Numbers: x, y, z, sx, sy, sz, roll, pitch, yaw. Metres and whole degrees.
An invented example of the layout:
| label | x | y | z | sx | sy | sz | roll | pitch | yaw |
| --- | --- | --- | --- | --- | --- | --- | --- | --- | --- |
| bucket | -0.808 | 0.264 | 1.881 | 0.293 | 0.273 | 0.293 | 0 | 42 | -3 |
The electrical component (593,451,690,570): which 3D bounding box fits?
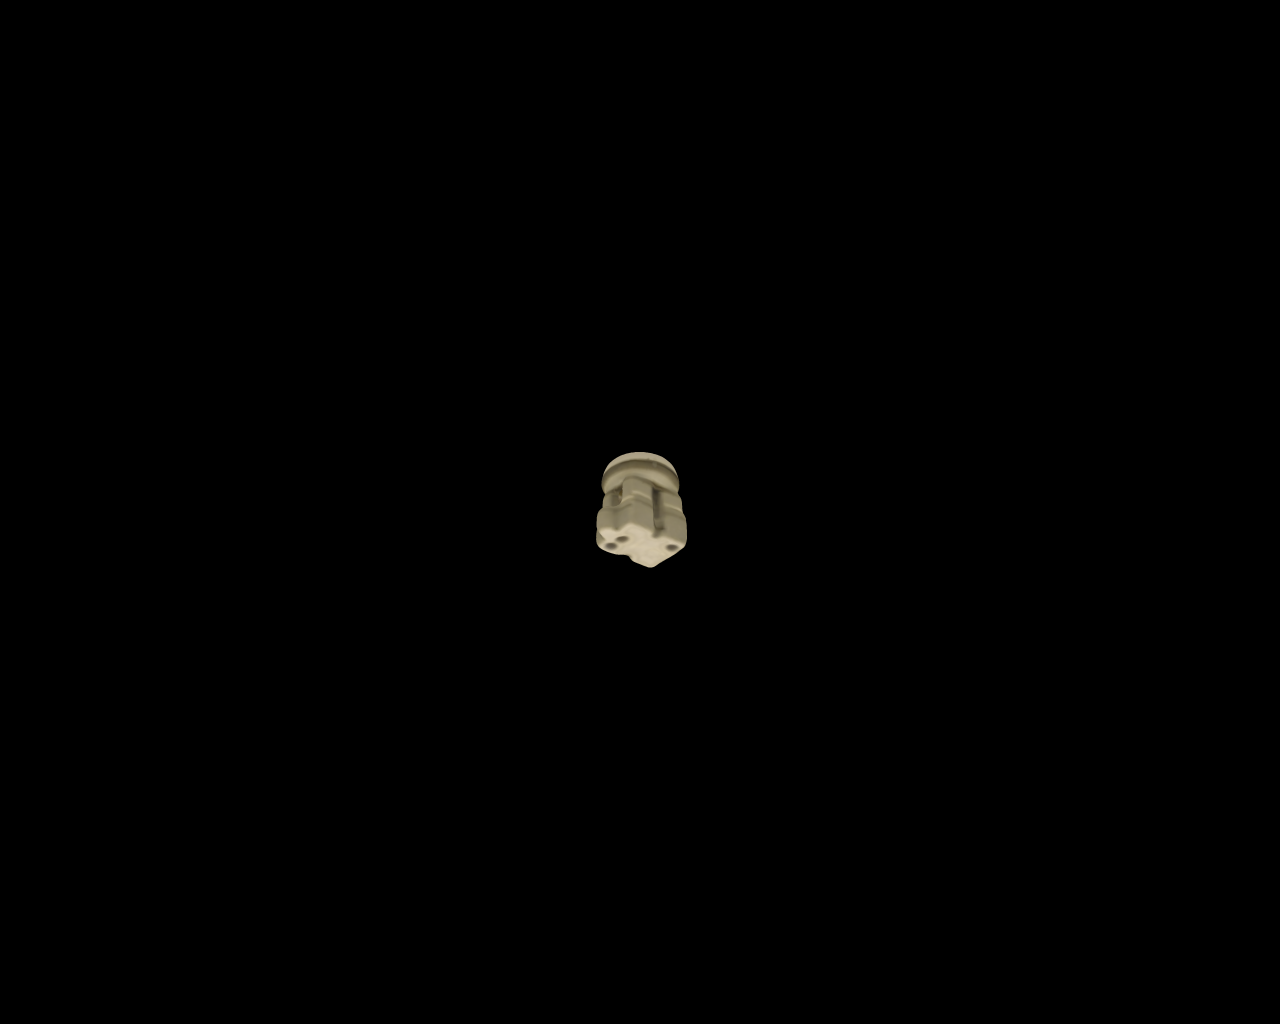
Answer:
| label | x | y | z | sx | sy | sz | roll | pitch | yaw |
| --- | --- | --- | --- | --- | --- | --- | --- | --- | --- |
| electrical component | 0.001 | -0.003 | 0.650 | 0.066 | 0.055 | 0.048 | 24 | -41 | -31 |
